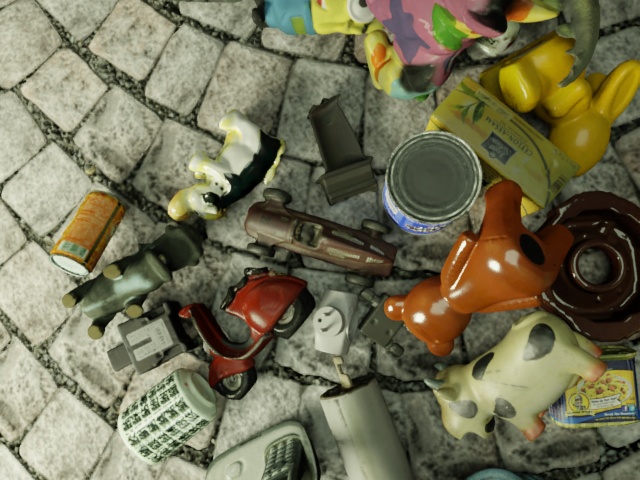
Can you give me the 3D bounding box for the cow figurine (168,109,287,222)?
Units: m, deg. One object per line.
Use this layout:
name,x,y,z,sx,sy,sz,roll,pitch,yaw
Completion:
cow figurine,-0.121,-0.080,0.704,0.098,0.068,0.167,35,91,1

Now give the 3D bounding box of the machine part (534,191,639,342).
machine part,0.334,0.032,0.656,0.179,0.056,0.179,-1,84,6

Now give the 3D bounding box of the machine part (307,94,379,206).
machine part,0.022,-0.119,0.706,0.084,0.039,0.139,-18,86,9

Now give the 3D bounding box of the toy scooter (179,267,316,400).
toy scooter,-0.102,0.100,0.685,0.135,0.075,0.184,40,95,8

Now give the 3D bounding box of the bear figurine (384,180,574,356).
bear figurine,0.177,0.045,0.625,0.120,0.196,0.132,38,48,-5

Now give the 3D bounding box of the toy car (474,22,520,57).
toy car,0.175,-0.322,0.687,0.056,0.073,0.202,-42,83,0

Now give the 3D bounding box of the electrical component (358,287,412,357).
electrical component,0.080,0.103,0.682,0.094,0.021,0.063,38,90,-10

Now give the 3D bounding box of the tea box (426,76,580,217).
tea box,0.215,-0.109,0.657,0.170,0.098,0.068,41,89,8

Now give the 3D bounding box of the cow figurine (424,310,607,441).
cow figurine,0.209,0.160,0.618,0.127,0.085,0.195,42,115,15

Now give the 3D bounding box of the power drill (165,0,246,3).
power drill,-0.179,-0.426,0.728,0.232,0.086,0.207,14,83,5

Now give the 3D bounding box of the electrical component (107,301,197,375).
electrical component,-0.231,0.135,0.706,0.119,0.047,0.075,-23,83,2

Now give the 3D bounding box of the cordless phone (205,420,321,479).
cordless phone,-0.073,0.292,0.611,0.147,0.184,0.088,-27,88,3

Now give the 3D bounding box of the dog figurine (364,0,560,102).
dog figurine,0.145,-0.228,0.590,0.108,0.219,0.191,-21,125,-20

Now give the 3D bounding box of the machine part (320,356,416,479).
machine part,0.063,0.257,0.654,0.079,0.079,0.243,-23,84,3

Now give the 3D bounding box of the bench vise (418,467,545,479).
bench vise,0.168,0.342,0.594,0.240,0.129,0.223,42,82,-28

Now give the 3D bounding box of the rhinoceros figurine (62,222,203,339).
rhinoceros figurine,-0.233,0.049,0.687,0.190,0.112,0.073,-32,100,14

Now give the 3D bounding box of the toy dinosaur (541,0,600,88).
toy dinosaur,0.269,-0.377,0.629,0.199,0.105,0.471,-8,66,-3

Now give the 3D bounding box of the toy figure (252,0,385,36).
toy figure,0.004,-0.308,0.701,0.180,0.089,0.082,2,115,15

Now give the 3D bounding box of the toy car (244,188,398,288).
toy car,-0.001,-0.002,0.693,0.202,0.053,0.089,18,85,8

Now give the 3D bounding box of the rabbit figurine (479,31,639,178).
rabbit figurine,0.300,-0.165,0.661,0.162,0.122,0.173,-29,98,-7
